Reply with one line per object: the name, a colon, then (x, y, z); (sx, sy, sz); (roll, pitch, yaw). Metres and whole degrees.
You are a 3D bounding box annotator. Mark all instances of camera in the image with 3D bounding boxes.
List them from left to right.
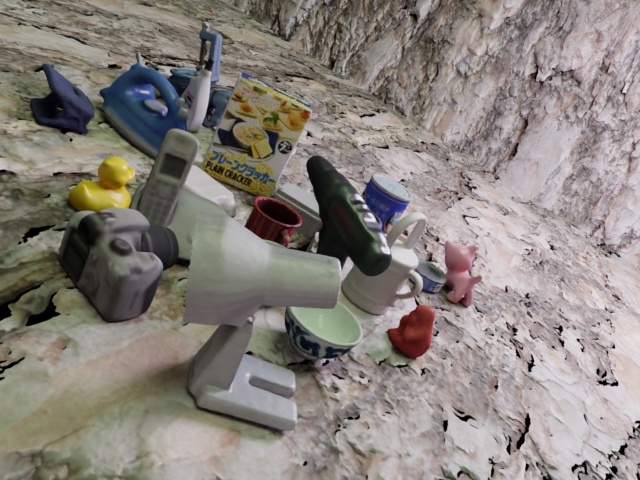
camera: (-0.243, 0.017, 0.750); (0.142, 0.100, 0.137); (43, 27, 27)

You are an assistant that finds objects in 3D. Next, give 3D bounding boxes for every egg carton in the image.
egg carton: (-0.221, -0.074, 0.993); (0.150, 0.069, 0.107); (36, 25, 15)

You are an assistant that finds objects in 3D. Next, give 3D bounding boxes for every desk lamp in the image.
desk lamp: (-0.080, 0.088, 0.655); (0.204, 0.213, 0.118); (22, 25, -17)

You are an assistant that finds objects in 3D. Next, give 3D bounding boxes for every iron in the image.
iron: (-0.328, -0.263, 1.157); (0.257, 0.141, 0.119); (41, 26, 24)

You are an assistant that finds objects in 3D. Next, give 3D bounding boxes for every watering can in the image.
watering can: (0.120, 0.025, 1.027); (0.172, 0.194, 0.101); (34, 24, 11)

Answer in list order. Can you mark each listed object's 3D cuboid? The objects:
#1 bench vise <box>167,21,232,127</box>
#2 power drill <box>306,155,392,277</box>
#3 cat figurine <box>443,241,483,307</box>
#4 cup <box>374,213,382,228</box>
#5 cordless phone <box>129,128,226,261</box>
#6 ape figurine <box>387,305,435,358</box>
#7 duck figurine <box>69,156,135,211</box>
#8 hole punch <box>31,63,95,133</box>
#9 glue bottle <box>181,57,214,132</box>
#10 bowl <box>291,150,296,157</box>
bench vise: (-0.266, -0.405, 1.410); (0.208, 0.219, 0.121); (24, 24, -13)
power drill: (0.009, 0.003, 0.927); (0.076, 0.208, 0.229); (2, 36, -47)
cat figurine: (0.312, 0.063, 1.264); (0.067, 0.117, 0.127); (14, 28, -32)
cup: (0.059, -0.024, 1.180); (0.117, 0.095, 0.092); (43, 27, 29)
cordless phone: (-0.198, -0.064, 0.856); (0.148, 0.185, 0.094); (17, 27, -26)
ape figurine: (0.160, 0.146, 0.961); (0.076, 0.092, 0.078); (37, 25, 17)
duck figurine: (-0.328, -0.088, 0.879); (0.077, 0.086, 0.105); (37, 25, 17)
hole punch: (-0.469, -0.263, 1.060); (0.101, 0.091, 0.108); (7, 32, -41)
glue bottle: (-0.282, -0.342, 1.325); (0.078, 0.173, 0.037); (43, 27, 27)
bowl: (-0.146, -0.219, 1.358); (0.168, 0.074, 0.167); (25, 24, -12)
